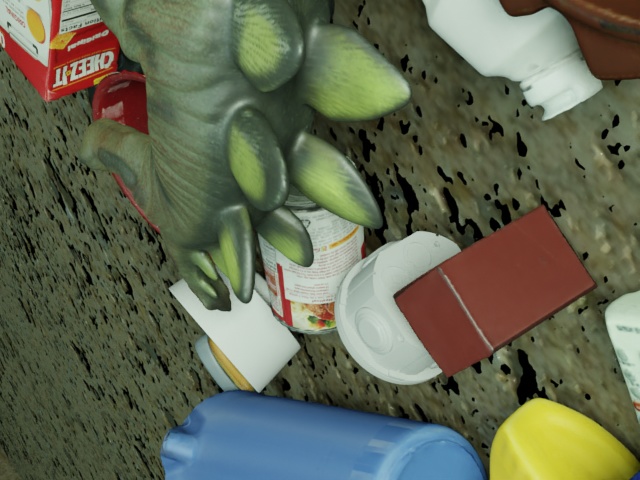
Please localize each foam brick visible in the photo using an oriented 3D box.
[{"bbox_3d":[0.089,0.026,0.542,0.051,0.078,0.053,59,153,7],"label":"foam brick"}]

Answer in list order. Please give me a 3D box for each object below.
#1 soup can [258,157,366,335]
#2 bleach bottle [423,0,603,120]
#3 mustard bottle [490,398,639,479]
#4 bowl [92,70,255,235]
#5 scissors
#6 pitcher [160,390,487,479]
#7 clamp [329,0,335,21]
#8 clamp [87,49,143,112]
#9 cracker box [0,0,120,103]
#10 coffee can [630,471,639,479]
[{"bbox_3d":[-0.005,0.001,0.687,0.069,0.068,0.102,34,142,41],"label":"soup can"},{"bbox_3d":[0.050,-0.168,0.441,0.251,0.068,0.103,61,153,-4],"label":"bleach bottle"},{"bbox_3d":[0.132,0.180,0.635,0.096,0.058,0.192,40,147,25],"label":"mustard bottle"},{"bbox_3d":[-0.090,-0.061,0.770,0.162,0.055,0.162,32,144,26],"label":"bowl"},{"bbox_3d":[-0.047,0.146,0.942,0.201,0.016,0.096,53,-167,-29],"label":"scissors"},{"bbox_3d":[0.010,0.183,0.775,0.243,0.149,0.145,-6,104,52],"label":"pitcher"},{"bbox_3d":[-0.017,-0.195,0.553,0.120,0.039,0.172,50,151,19],"label":"clamp"},{"bbox_3d":[-0.143,-0.148,0.816,0.165,0.036,0.210,50,147,21],"label":"clamp"},{"bbox_3d":[-0.195,-0.230,0.734,0.164,0.072,0.214,49,144,22],"label":"cracker box"},{"bbox_3d":[0.170,0.131,0.438,0.103,0.102,0.140,49,135,21],"label":"coffee can"}]
